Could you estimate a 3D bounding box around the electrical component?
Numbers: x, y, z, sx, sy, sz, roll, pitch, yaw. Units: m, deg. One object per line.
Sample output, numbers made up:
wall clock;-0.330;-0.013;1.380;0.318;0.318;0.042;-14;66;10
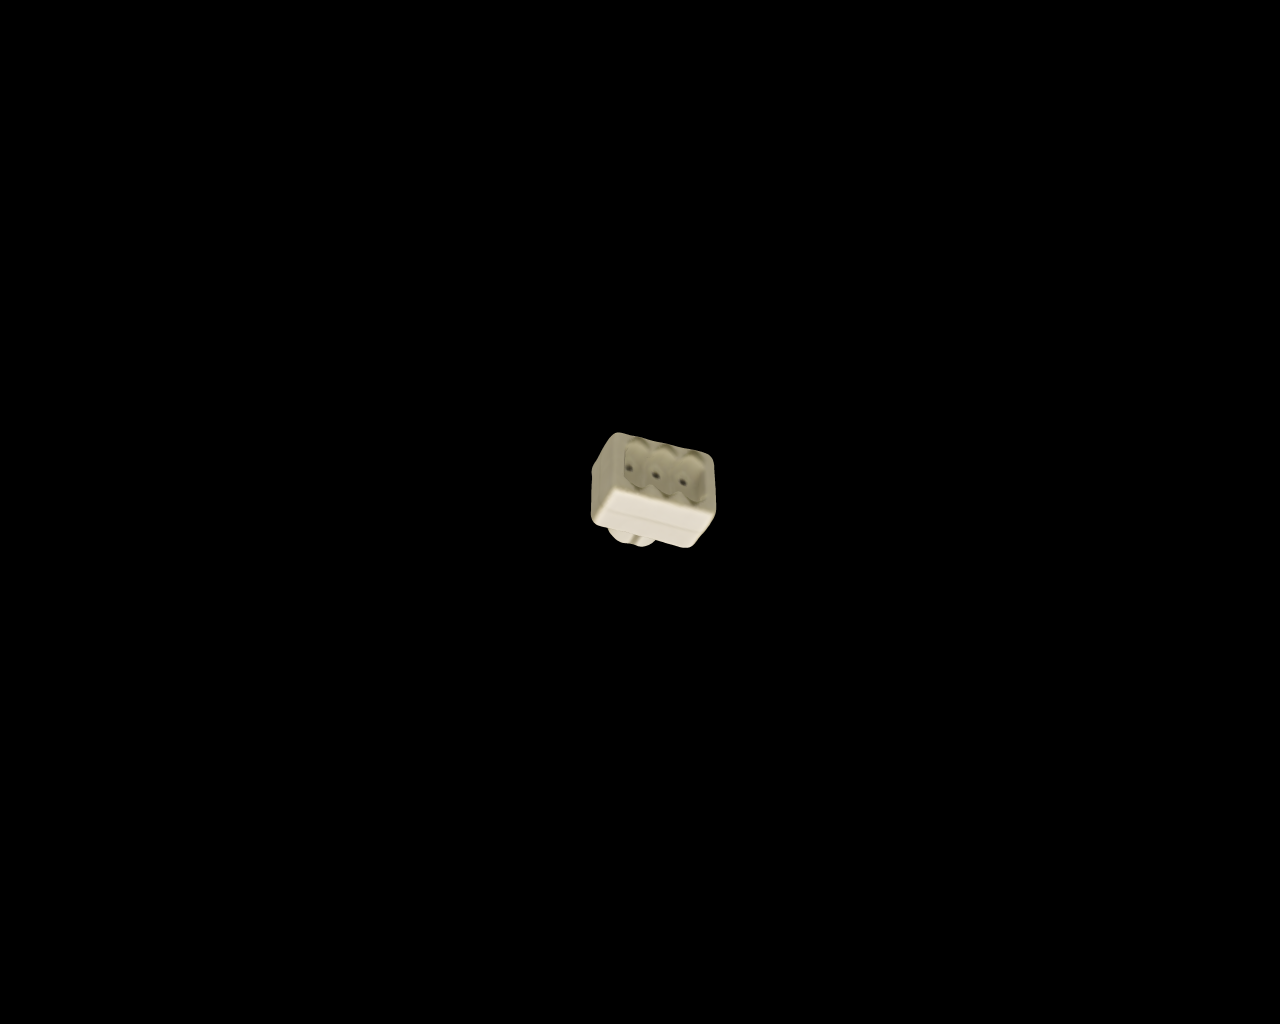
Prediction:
electrical component;0.001;-0.003;0.650;0.066;0.047;0.076;14;-40;-17
